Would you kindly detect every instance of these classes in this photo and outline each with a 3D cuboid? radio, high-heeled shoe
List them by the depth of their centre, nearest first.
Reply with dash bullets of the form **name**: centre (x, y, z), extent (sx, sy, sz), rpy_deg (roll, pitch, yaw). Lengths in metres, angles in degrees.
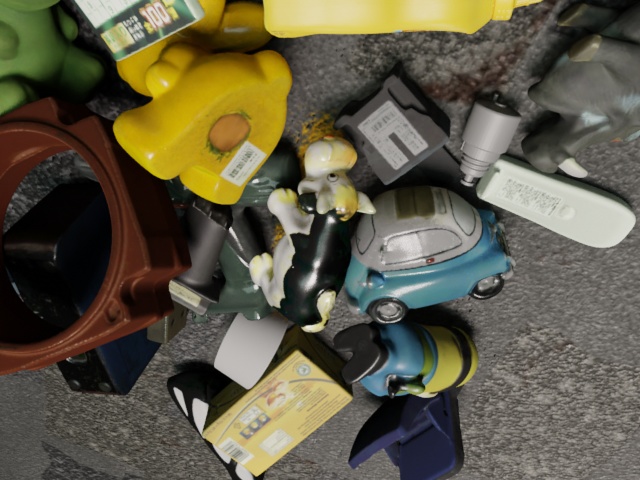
- **radio**: centre (-0.258, 0.061, 0.615), extent (0.073, 0.131, 0.229), rpy_deg (-1, 123, 14)
- **high-heeled shoe**: centre (-0.148, 0.292, 0.773), extent (0.145, 0.086, 0.248), rpy_deg (11, 118, 7)

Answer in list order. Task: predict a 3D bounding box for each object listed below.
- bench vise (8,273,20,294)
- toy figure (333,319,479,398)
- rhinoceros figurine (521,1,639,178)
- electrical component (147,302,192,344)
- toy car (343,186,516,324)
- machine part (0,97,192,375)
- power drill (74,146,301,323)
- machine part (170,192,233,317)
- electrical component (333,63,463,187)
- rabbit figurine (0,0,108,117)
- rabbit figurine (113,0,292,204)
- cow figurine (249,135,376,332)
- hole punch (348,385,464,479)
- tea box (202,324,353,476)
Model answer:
- **bench vise**: centre (-0.417, 0.034, 0.648), extent (0.241, 0.129, 0.223), rpy_deg (5, 124, 20)
- **toy figure**: centre (0.095, 0.121, 0.550), extent (0.089, 0.082, 0.180), rpy_deg (-10, 159, 37)
- **rhinoceros figurine**: centre (0.229, -0.128, 0.399), extent (0.112, 0.073, 0.190), rpy_deg (33, 124, -22)
- **electrical component**: centre (-0.183, 0.072, 0.627), extent (0.045, 0.102, 0.078), rpy_deg (14, 116, 10)
- **toy car**: centre (0.089, 0.003, 0.490), extent (0.162, 0.109, 0.102), rpy_deg (-11, 134, 16)
- **machine part**: centre (-0.230, -0.002, 0.458), extent (0.201, 0.087, 0.201), rpy_deg (-22, 84, 9)
- **power drill**: centre (-0.125, -0.015, 0.568), extent (0.232, 0.086, 0.207), rpy_deg (-3, 115, 14)
- **machine part**: centre (-0.121, 0.013, 0.518), extent (0.084, 0.039, 0.138), rpy_deg (30, 124, 4)
- **electrical component**: centre (0.077, -0.087, 0.477), extent (0.075, 0.048, 0.119), rpy_deg (-31, 109, 31)
- **rabbit figurine**: centre (-0.249, -0.202, 0.448), extent (0.159, 0.121, 0.170), rpy_deg (54, 138, 3)
- **rabbit figurine**: centre (-0.110, -0.139, 0.442), extent (0.173, 0.122, 0.162), rpy_deg (43, 108, 34)
- **cow figurine**: centre (-0.002, -0.002, 0.471), extent (0.068, 0.098, 0.167), rpy_deg (-2, 129, -31)
- **hole punch**: centre (0.099, 0.220, 0.634), extent (0.092, 0.116, 0.142), rpy_deg (26, 128, -12)
- **tea box**: centre (-0.052, 0.196, 0.662), extent (0.169, 0.068, 0.098), rpy_deg (-41, 106, 13)
